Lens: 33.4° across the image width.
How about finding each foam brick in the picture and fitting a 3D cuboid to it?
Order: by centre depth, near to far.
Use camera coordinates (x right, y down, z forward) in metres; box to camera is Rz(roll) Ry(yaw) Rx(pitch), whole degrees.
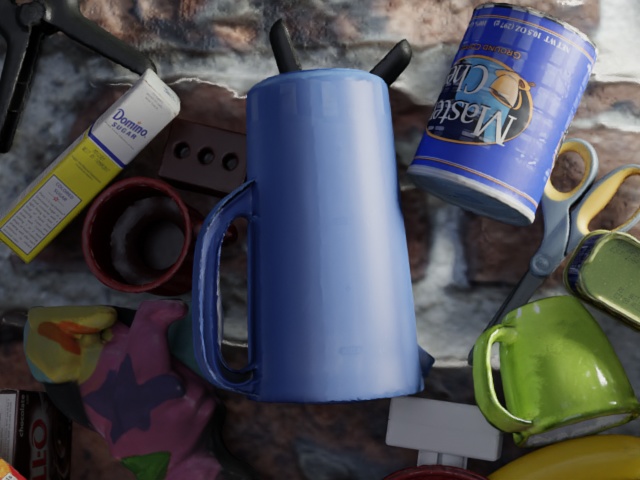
[{"bbox_3d":[-0.087,-0.064,0.890,0.078,0.051,0.053,13,84,16],"label":"foam brick"}]

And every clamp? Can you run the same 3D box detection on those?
[{"bbox_3d":[-0.007,-0.102,0.883,0.120,0.039,0.171,20,86,18],"label":"clamp"},{"bbox_3d":[-0.241,-0.198,0.959,0.164,0.036,0.210,-17,79,8],"label":"clamp"}]

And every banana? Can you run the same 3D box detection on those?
[{"bbox_3d":[0.171,0.183,0.781,0.198,0.037,0.069,-19,104,12],"label":"banana"}]

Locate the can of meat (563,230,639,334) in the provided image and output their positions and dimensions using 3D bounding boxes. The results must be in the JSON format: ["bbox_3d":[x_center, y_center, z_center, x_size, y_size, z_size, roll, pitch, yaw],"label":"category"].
[{"bbox_3d":[0.231,0.034,0.768,0.102,0.084,0.057,30,93,7],"label":"can of meat"}]

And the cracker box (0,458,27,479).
[{"bbox_3d":[-0.249,0.261,0.787,0.213,0.072,0.164,41,114,0],"label":"cracker box"}]

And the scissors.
[{"bbox_3d":[0.167,0.000,0.834,0.202,0.016,0.096,-39,72,5],"label":"scissors"}]

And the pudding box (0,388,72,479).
[{"bbox_3d":[-0.238,0.179,0.866,0.039,0.090,0.113,-5,79,14],"label":"pudding box"}]

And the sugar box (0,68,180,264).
[{"bbox_3d":[-0.191,-0.064,0.890,0.176,0.093,0.048,-42,105,6],"label":"sugar box"}]

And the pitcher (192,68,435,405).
[{"bbox_3d":[-0.005,0.001,0.795,0.145,0.149,0.243,-5,86,23],"label":"pitcher"}]

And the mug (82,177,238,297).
[{"bbox_3d":[-0.124,0.000,0.872,0.117,0.081,0.093,-10,78,12],"label":"mug"}]

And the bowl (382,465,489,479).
[{"bbox_3d":[0.084,0.247,0.767,0.162,0.055,0.162,3,98,23],"label":"bowl"}]

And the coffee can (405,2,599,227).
[{"bbox_3d":[0.138,-0.094,0.813,0.103,0.102,0.140,21,86,16],"label":"coffee can"}]
